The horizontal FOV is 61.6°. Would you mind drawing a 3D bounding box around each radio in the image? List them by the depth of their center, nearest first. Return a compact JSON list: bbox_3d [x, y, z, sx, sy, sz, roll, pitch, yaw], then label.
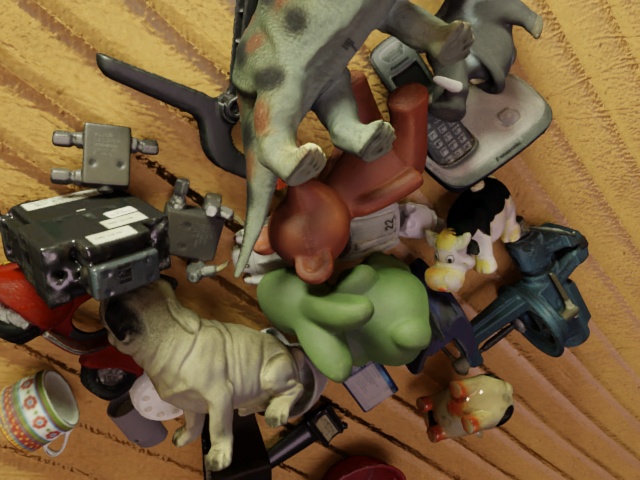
[{"bbox_3d":[-0.112,0.335,0.705,0.073,0.131,0.229,-5,118,-19],"label":"radio"}]

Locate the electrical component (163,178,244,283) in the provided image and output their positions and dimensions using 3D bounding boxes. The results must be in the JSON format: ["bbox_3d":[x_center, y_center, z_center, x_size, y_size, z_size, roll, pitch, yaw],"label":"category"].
[{"bbox_3d":[-0.129,-0.007,0.569,0.078,0.045,0.102,16,110,-29],"label":"electrical component"}]

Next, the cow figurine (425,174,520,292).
[{"bbox_3d":[0.179,-0.011,0.643,0.167,0.068,0.098,-39,125,-39],"label":"cow figurine"}]

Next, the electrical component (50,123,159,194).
[{"bbox_3d":[-0.199,-0.075,0.502,0.094,0.021,0.063,1,83,-24],"label":"electrical component"}]

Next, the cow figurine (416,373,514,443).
[{"bbox_3d":[0.213,0.246,0.786,0.127,0.085,0.194,-6,153,-20],"label":"cow figurine"}]

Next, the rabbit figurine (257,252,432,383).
[{"bbox_3d":[0.017,0.082,0.555,0.170,0.159,0.121,11,105,-9],"label":"rabbit figurine"}]

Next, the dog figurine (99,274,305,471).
[{"bbox_3d":[-0.108,0.099,0.538,0.172,0.121,0.190,-36,113,-45],"label":"dog figurine"}]

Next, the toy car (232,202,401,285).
[{"bbox_3d":[-0.001,-0.002,0.616,0.202,0.056,0.073,-16,121,-14],"label":"toy car"}]

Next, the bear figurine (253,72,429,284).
[{"bbox_3d":[0.015,-0.062,0.534,0.196,0.120,0.131,-38,133,-22],"label":"bear figurine"}]

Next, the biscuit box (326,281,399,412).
[{"bbox_3d":[0.030,0.137,0.699,0.059,0.063,0.202,-33,123,-2],"label":"biscuit box"}]

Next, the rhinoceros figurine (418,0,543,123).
[{"bbox_3d":[0.151,-0.209,0.522,0.112,0.073,0.190,10,90,-6],"label":"rhinoceros figurine"}]

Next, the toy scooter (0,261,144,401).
[{"bbox_3d":[-0.237,0.064,0.545,0.183,0.075,0.135,42,75,-22],"label":"toy scooter"}]

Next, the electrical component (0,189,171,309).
[{"bbox_3d":[-0.202,0.003,0.475,0.115,0.134,0.058,-22,127,-39],"label":"electrical component"}]

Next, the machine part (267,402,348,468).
[{"bbox_3d":[-0.030,0.289,0.771,0.139,0.039,0.084,-36,132,-3],"label":"machine part"}]

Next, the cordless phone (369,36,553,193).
[{"bbox_3d":[0.148,-0.159,0.589,0.146,0.089,0.184,-37,105,0],"label":"cordless phone"}]

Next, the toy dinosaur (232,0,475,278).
[{"bbox_3d":[0.003,-0.174,0.458,0.405,0.192,0.131,-46,150,8],"label":"toy dinosaur"}]

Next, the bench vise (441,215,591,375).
[{"bbox_3d":[0.271,0.091,0.740,0.240,0.129,0.223,-36,121,-6],"label":"bench vise"}]

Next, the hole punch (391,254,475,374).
[{"bbox_3d":[0.143,0.091,0.684,0.092,0.142,0.115,-9,133,-16],"label":"hole punch"}]

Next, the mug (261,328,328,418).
[{"bbox_3d":[-0.037,0.159,0.668,0.081,0.109,0.107,-41,165,7],"label":"mug"}]
